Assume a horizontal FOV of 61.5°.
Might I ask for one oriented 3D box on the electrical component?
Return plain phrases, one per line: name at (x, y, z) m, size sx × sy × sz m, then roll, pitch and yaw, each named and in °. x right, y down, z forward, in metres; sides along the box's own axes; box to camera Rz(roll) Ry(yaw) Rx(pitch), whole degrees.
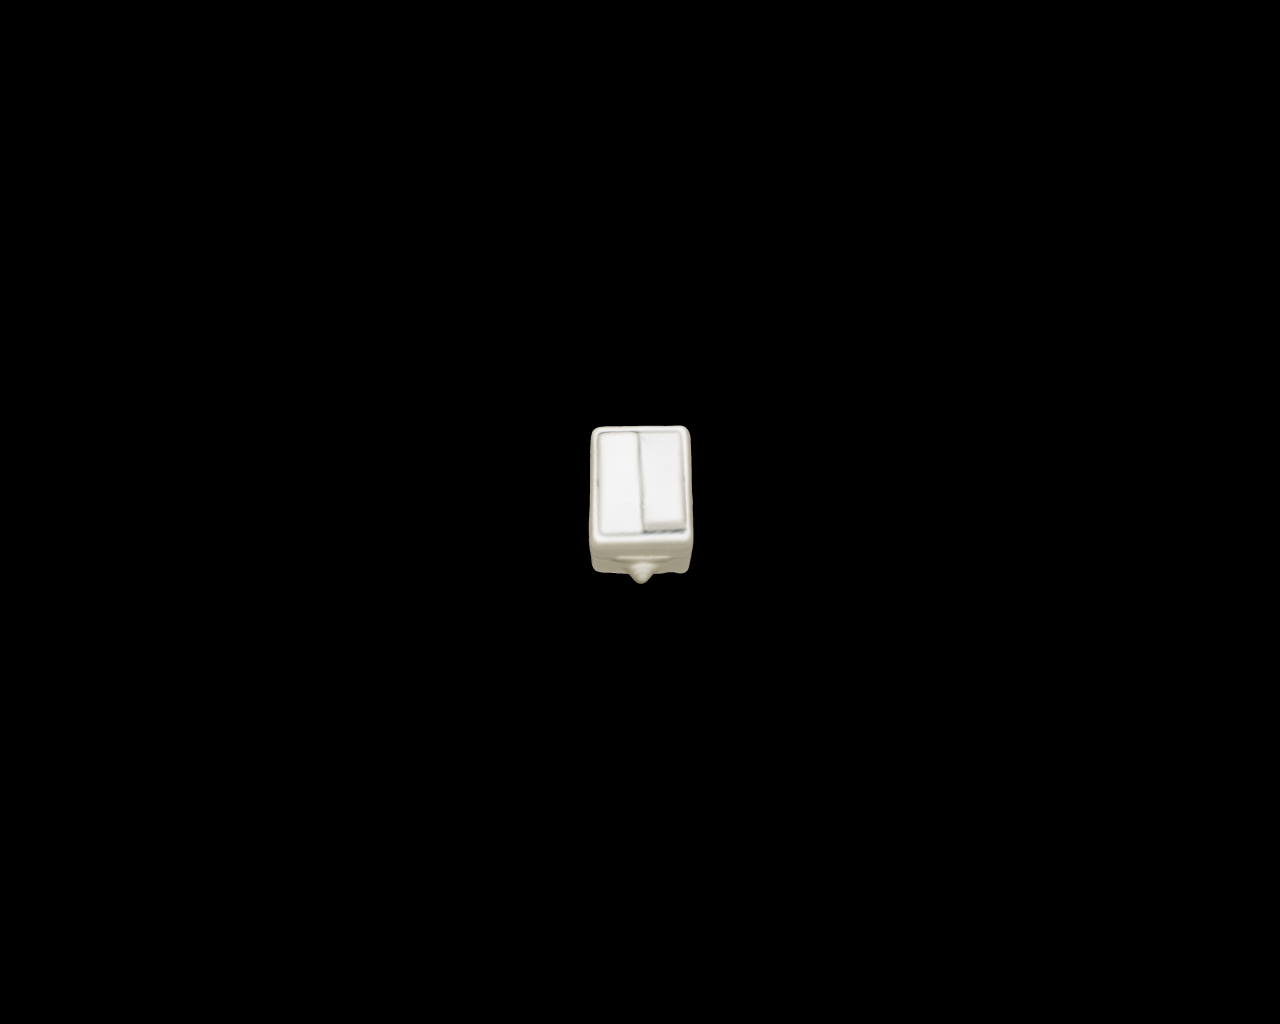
electrical component at (0.001, -0.003, 0.650) m, size 0.062 × 0.096 × 0.061 m, roll 0°, pitch -24°, yaw 0°
